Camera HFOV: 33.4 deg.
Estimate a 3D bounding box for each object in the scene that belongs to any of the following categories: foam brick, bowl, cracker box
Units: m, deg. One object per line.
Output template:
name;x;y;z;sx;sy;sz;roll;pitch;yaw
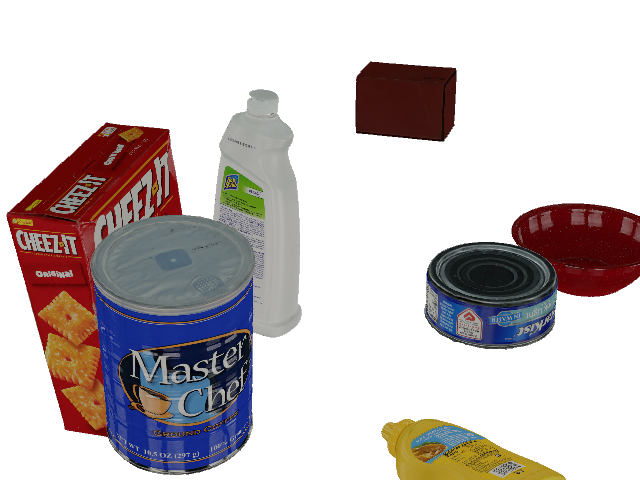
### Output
foam brick;0.072;-0.118;0.905;0.078;0.051;0.053;8;25;16
bowl;0.288;0.016;1.165;0.162;0.055;0.162;-1;27;0
cracker box;-0.170;0.032;0.899;0.072;0.214;0.164;6;33;17

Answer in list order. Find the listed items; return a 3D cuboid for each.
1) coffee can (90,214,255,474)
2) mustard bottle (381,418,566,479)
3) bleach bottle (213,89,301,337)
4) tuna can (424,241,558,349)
coffee can;-0.095;0.069;0.707;0.103;0.140;0.103;2;34;-1
mustard bottle;0.129;0.214;1.009;0.096;0.058;0.192;-15;24;-37
bleach bottle;-0.061;-0.030;1.101;0.103;0.251;0.068;19;29;23
tuna can;0.112;0.034;0.698;0.086;0.034;0.086;-1;28;0
